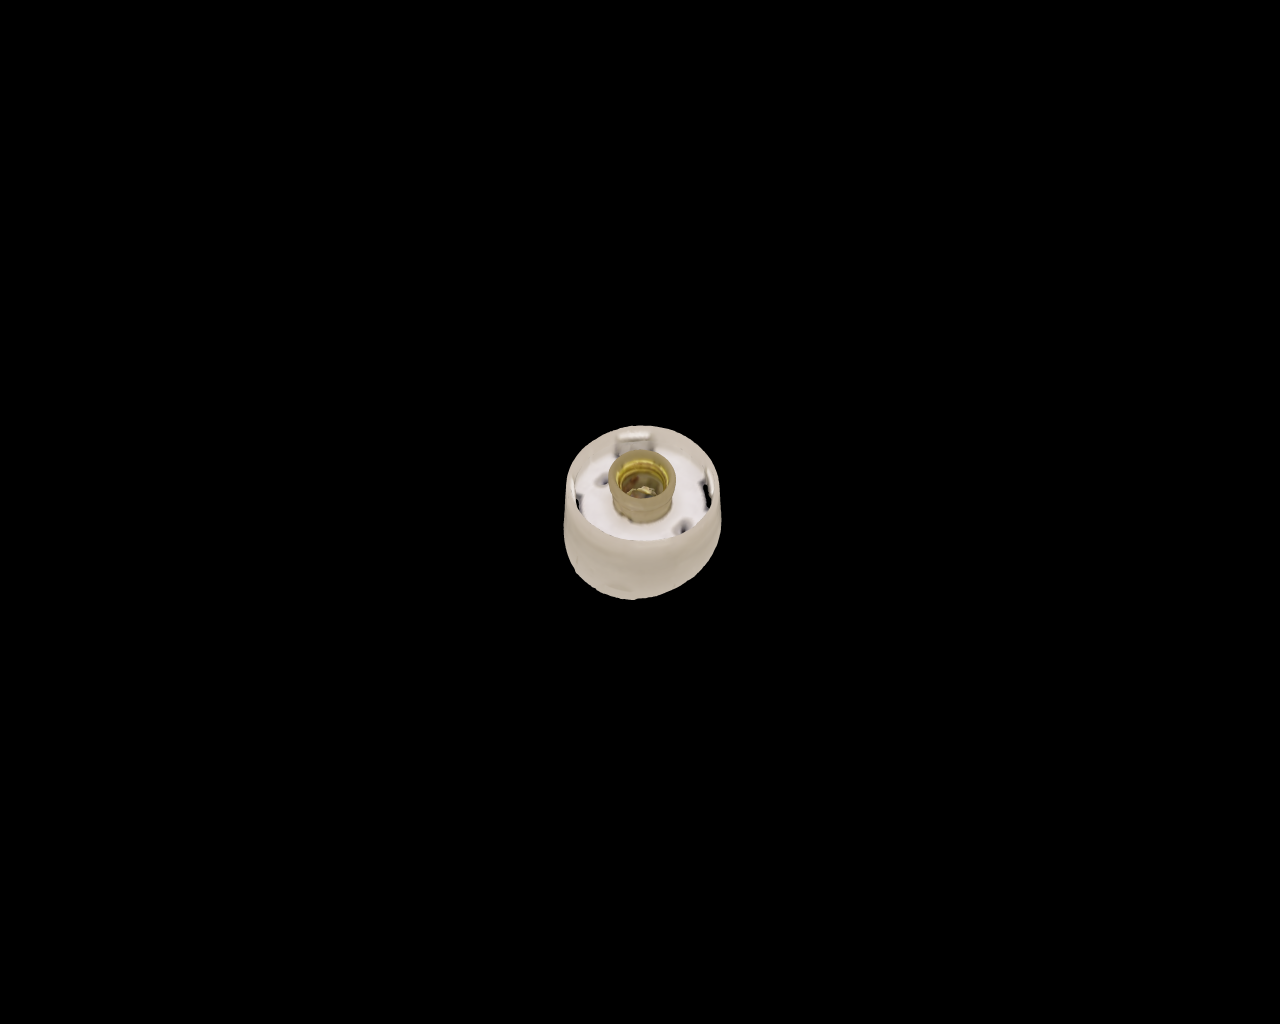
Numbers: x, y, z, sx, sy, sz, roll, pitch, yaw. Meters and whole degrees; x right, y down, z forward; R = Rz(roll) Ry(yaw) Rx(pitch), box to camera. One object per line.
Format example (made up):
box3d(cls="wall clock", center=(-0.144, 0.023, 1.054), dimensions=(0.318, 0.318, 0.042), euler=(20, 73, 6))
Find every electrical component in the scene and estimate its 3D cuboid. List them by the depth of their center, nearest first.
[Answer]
box3d(cls="electrical component", center=(0.001, -0.003, 0.650), dimensions=(0.099, 0.099, 0.064), euler=(0, -37, 0))
